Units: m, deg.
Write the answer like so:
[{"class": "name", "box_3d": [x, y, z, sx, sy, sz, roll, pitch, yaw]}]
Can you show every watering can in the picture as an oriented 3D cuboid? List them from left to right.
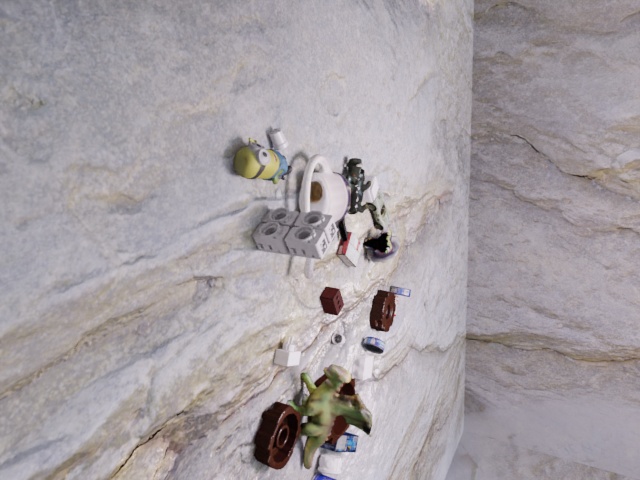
[{"class": "watering can", "box_3d": [0.005, -0.076, 1.501, 0.226, 0.104, 0.345, -14, 107, -61]}]

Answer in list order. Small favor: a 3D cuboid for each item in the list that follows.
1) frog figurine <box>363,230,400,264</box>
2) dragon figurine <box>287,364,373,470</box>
[{"class": "frog figurine", "box_3d": [0.246, 0.035, 1.974, 0.137, 0.124, 0.157, -46, 156, -1]}, {"class": "dragon figurine", "box_3d": [0.038, 0.536, 1.539, 0.124, 0.242, 0.404, -41, 128, -58]}]
